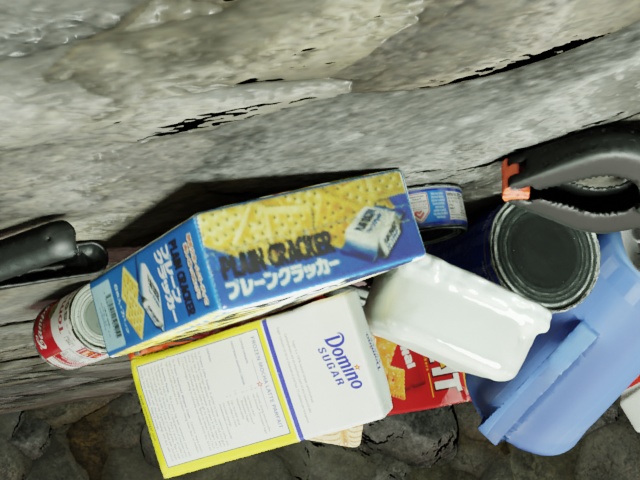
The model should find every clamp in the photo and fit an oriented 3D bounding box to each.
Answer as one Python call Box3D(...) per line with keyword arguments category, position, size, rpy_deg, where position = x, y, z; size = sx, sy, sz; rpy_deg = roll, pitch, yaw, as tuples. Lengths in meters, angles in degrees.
Box3D(category="clamp", position=(-0.228, 0.023, 0.727), size=(0.171, 0.039, 0.120), rpy_deg=(-12, 167, 7))
Box3D(category="clamp", position=(0.228, -0.031, 0.712), size=(0.210, 0.036, 0.164), rpy_deg=(-2, 144, 12))

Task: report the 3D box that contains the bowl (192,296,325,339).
Box3D(category="bowl", position=(-0.051, 0.056, 1.045), size=(0.162, 0.055, 0.162), rpy_deg=(-9, 171, -2))

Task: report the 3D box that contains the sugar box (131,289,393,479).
Box3D(category="sugar box", position=(-0.043, 0.105, 0.776), size=(0.176, 0.093, 0.048), rpy_deg=(-18, 179, 14))

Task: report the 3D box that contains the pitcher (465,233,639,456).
Box3D(category="pitcher", position=(0.239, 0.086, 0.967), size=(0.144, 0.149, 0.243), rpy_deg=(13, 135, -18))

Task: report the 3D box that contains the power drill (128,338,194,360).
Box3D(category="power drill", position=(-0.125, 0.102, 1.248), size=(0.187, 0.057, 0.184), rpy_deg=(-13, 166, 2))

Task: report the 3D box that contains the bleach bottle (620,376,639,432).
Box3D(category="bleach bottle", position=(0.353, 0.104, 1.145), size=(0.068, 0.251, 0.103), rpy_deg=(-5, 169, -28))

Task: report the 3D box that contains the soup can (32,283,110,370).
Box3D(category="soup can", position=(-0.215, 0.079, 0.980), size=(0.068, 0.068, 0.102), rpy_deg=(-3, 168, -34))

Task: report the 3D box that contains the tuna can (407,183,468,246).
Box3D(category="tuna can", position=(0.068, -0.015, 0.807), size=(0.086, 0.034, 0.086), rpy_deg=(-9, 171, -2))

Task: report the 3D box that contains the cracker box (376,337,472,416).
Box3D(category="cracker box", position=(0.106, 0.123, 1.274), size=(0.071, 0.164, 0.214), rpy_deg=(-3, 169, -44))

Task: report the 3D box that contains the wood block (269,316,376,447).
Box3D(category="wood block", position=(-0.025, 0.122, 0.919), size=(0.090, 0.091, 0.206), rpy_deg=(11, 170, -10))

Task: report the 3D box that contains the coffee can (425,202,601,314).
Box3D(category="coffee can", position=(0.158, 0.023, 0.918), size=(0.102, 0.103, 0.140), rpy_deg=(-6, 170, -21))
